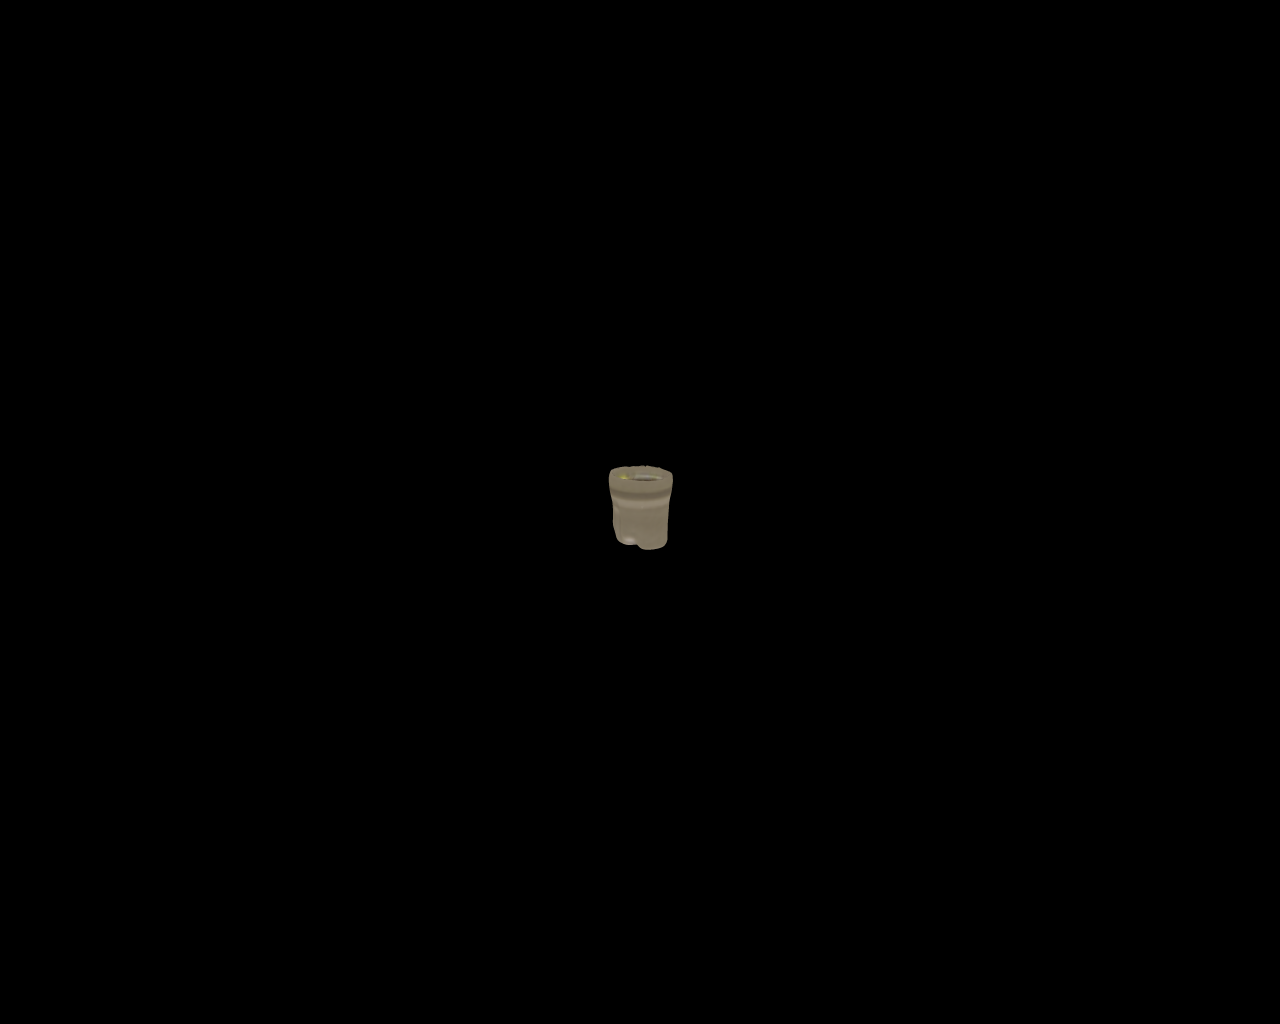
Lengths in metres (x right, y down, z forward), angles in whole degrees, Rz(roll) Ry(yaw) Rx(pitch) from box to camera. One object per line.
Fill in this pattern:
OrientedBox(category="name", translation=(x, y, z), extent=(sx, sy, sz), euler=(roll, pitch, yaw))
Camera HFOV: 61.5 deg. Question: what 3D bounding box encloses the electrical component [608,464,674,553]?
OrientedBox(category="electrical component", translation=(0.001, -0.003, 0.650), extent=(0.040, 0.046, 0.040), euler=(0, 16, 0))
